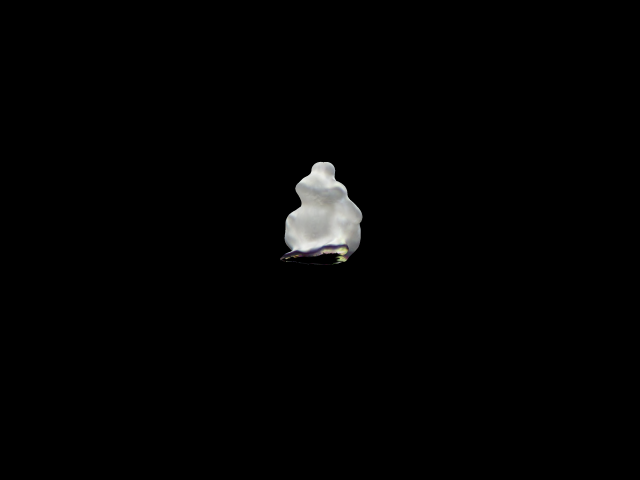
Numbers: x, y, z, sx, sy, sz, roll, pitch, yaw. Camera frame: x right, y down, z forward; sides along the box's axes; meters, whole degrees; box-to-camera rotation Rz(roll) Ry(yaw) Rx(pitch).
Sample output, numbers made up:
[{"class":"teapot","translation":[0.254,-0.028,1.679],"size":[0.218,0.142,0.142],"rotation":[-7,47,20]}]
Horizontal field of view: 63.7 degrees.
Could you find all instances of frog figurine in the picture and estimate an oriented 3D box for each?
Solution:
[{"class":"frog figurine","translation":[0.003,-0.043,0.850],"size":[0.136,0.162,0.122],"rotation":[-17,-24,42]}]
